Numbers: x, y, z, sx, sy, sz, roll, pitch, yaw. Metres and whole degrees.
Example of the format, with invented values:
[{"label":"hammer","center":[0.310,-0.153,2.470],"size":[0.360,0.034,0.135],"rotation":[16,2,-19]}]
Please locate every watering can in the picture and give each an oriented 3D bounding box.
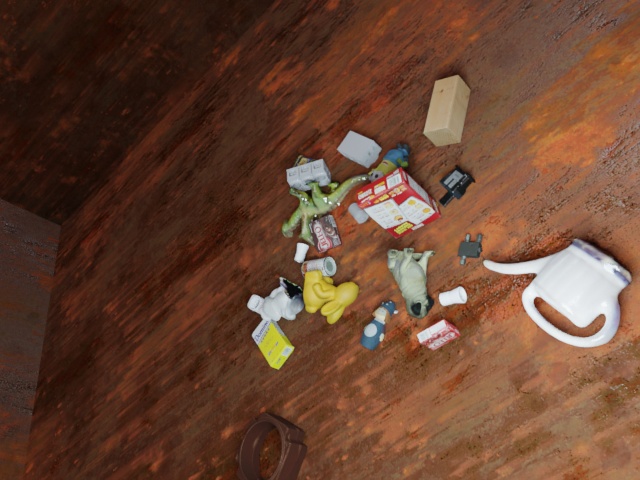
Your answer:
[{"label":"watering can","center":[0.553,0.086,1.195],"size":[0.223,0.102,0.354],"rotation":[-47,41,8]}]

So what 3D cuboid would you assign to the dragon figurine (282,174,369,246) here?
[{"label":"dragon figurine","center":[0.006,-0.094,1.875],"size":[0.408,0.121,0.245],"rotation":[-10,75,38]}]

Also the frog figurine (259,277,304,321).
[{"label":"frog figurine","center":[-0.129,0.225,1.765],"size":[0.140,0.122,0.157],"rotation":[47,115,35]}]
